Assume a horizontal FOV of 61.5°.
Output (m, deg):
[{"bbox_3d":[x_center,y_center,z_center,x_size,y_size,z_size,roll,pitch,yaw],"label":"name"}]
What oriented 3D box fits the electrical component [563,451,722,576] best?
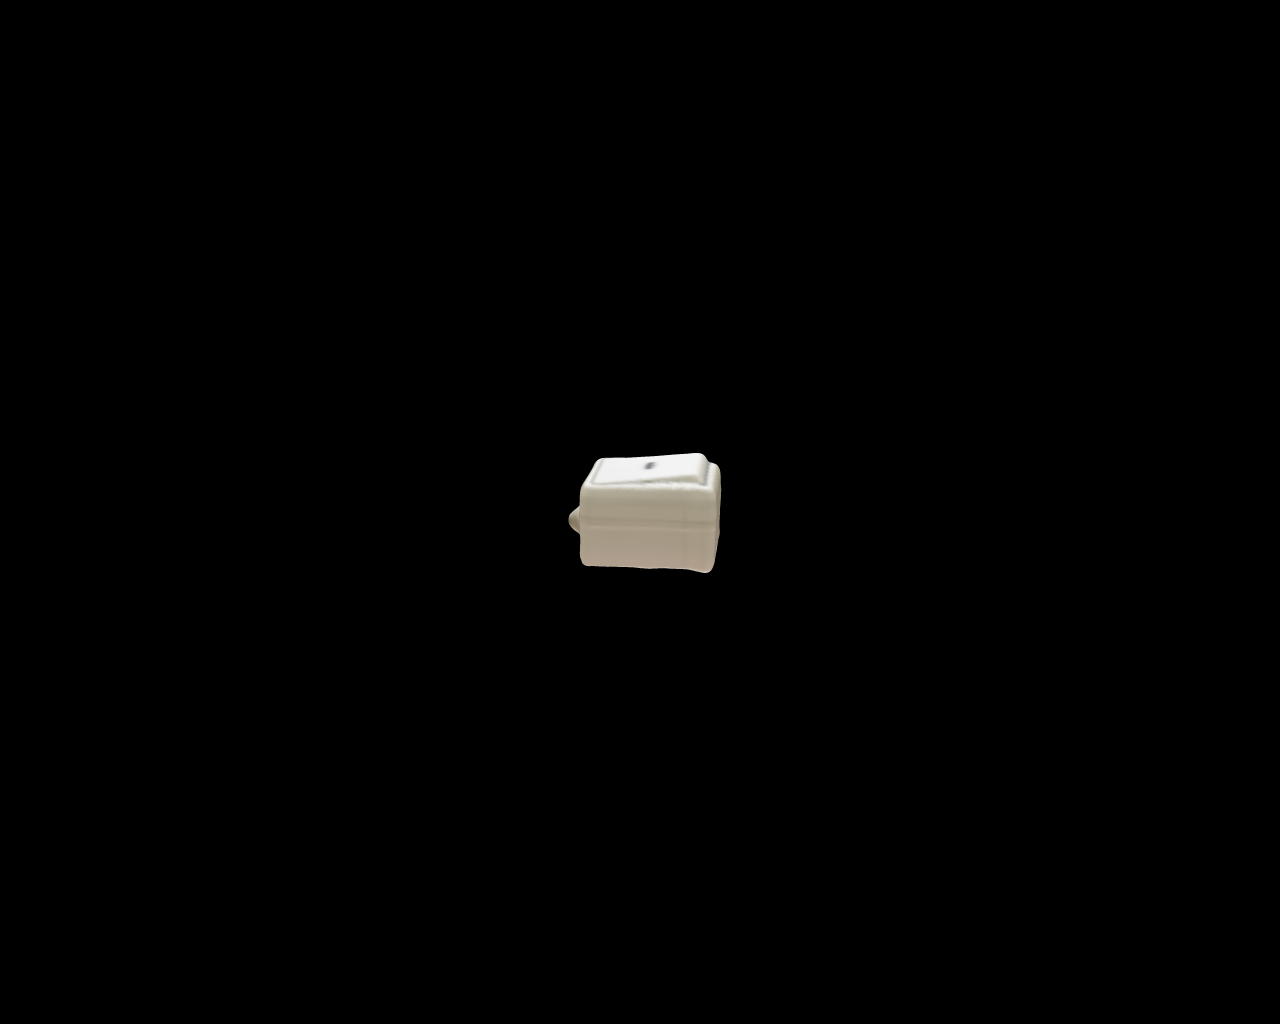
[{"bbox_3d":[0.001,-0.003,0.650,0.096,0.061,0.062,3,20,7],"label":"electrical component"}]
